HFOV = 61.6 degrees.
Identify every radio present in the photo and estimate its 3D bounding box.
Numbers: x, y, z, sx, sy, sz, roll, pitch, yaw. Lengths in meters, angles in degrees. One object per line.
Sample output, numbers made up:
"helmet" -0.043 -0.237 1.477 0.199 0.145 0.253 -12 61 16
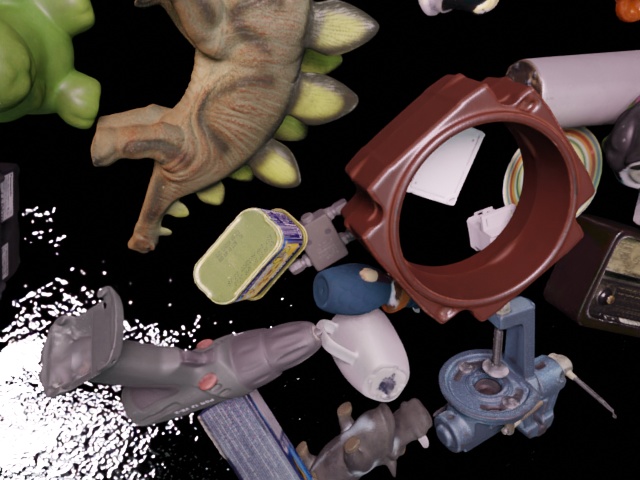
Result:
"radio" 0.415 0.056 0.698 0.229 0.073 0.131 14 108 -19

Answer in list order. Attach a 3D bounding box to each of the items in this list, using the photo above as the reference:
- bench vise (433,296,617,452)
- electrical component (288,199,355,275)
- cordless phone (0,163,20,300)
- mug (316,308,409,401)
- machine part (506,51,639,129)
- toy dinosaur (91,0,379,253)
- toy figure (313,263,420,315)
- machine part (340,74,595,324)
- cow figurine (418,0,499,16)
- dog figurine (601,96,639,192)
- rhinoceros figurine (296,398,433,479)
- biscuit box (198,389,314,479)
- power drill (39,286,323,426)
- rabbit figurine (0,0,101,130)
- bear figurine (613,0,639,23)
"bench vise" 0.242 0.160 0.674 0.224 0.129 0.240 -15 119 -11
"electrical component" -0.001 -0.002 0.591 0.094 0.021 0.063 -32 117 1
"cordless phone" -0.364 -0.016 0.457 0.184 0.089 0.146 7 111 -13
"mug" 0.050 0.127 0.613 0.109 0.107 0.080 30 101 -26
"machine part" 0.288 -0.159 0.572 0.243 0.079 0.079 -8 114 -11
"toy dinosaur" -0.061 -0.168 0.465 0.198 0.105 0.471 17 116 -29
"toy figure" 0.070 0.055 0.612 0.154 0.064 0.057 1 78 -26
"machine part" 0.139 -0.035 0.509 0.201 0.087 0.201 -42 114 5
"cow figurine" 0.133 -0.285 0.467 0.068 0.098 0.167 -4 114 -6
"dog figurine" 0.367 -0.165 0.497 0.108 0.192 0.219 22 71 -37
"rhinoceros figurine" 0.058 0.272 0.695 0.190 0.073 0.112 -38 115 3
"biscuit box" -0.057 0.262 0.621 0.063 0.059 0.202 -33 88 -1
"power drill" -0.139 0.111 0.523 0.232 0.086 0.207 -28 151 22
"rabbit figurine" -0.244 -0.142 0.384 0.159 0.170 0.121 7 110 -18
"bear figurine" 0.331 -0.315 0.493 0.120 0.132 0.196 34 95 -8
